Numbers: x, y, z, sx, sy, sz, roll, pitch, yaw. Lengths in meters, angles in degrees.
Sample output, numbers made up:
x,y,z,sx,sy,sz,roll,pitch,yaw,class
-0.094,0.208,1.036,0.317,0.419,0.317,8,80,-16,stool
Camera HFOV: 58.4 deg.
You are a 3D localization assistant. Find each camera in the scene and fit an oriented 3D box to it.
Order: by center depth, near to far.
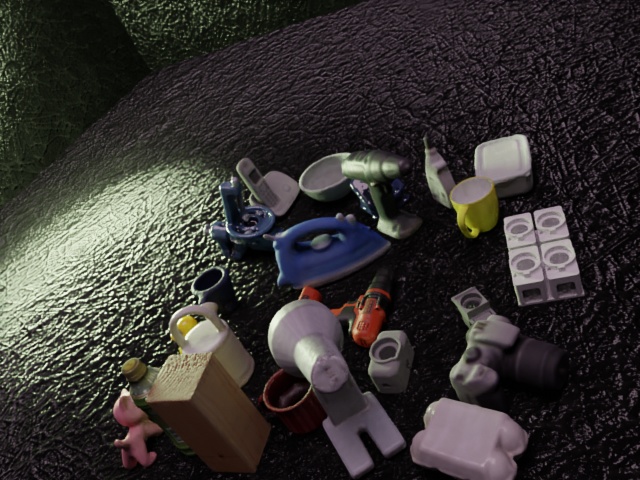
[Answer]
x,y,z,sx,sy,sz,roll,pitch,yaw,class
0.281,0.182,0.841,0.136,0.101,0.143,9,48,43,camera

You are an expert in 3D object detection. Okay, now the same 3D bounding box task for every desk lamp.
x,y,z,sx,sy,sz,roll,pitch,yaw,class
0.020,0.214,0.879,0.118,0.214,0.202,-33,34,-7,desk lamp

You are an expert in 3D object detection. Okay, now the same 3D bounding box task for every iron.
x,y,z,sx,sy,sz,roll,pitch,yaw,class
0.011,0.004,1.234,0.258,0.142,0.118,-20,34,11,iron

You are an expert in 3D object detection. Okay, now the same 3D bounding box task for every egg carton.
x,y,z,sx,sy,sz,roll,pitch,yaw,class
0.204,0.282,0.789,0.149,0.070,0.107,3,44,38,egg carton

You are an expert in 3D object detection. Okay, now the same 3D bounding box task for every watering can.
x,y,z,sx,sy,sz,roll,pitch,yaw,class
-0.214,0.193,1.090,0.101,0.194,0.172,-34,34,-9,watering can

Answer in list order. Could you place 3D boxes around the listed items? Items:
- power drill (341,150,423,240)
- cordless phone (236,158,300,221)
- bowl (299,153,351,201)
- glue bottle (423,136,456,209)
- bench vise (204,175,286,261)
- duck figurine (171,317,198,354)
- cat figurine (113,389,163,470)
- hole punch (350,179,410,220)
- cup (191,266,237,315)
x,y,z,sx,sy,sz,roll,pitch,yaw,class
0.143,-0.107,1.230,0.076,0.209,0.228,-40,35,-18,power drill
-0.141,-0.157,1.520,0.093,0.185,0.148,-4,40,32,cordless phone
0.034,-0.151,1.489,0.167,0.075,0.167,-19,34,14,bowl
0.255,-0.151,1.243,0.037,0.173,0.078,-33,34,-8,glue bottle
-0.208,-0.046,1.385,0.207,0.220,0.121,-19,34,13,bench vise
-0.266,0.197,1.220,0.104,0.086,0.077,-29,33,-3,duck figurine
-0.347,0.338,1.057,0.067,0.118,0.127,-18,34,14,cat figurine
0.141,-0.118,1.354,0.109,0.091,0.100,-33,34,-8,hole punch
-0.229,0.129,1.277,0.091,0.095,0.118,-14,36,19,cup
